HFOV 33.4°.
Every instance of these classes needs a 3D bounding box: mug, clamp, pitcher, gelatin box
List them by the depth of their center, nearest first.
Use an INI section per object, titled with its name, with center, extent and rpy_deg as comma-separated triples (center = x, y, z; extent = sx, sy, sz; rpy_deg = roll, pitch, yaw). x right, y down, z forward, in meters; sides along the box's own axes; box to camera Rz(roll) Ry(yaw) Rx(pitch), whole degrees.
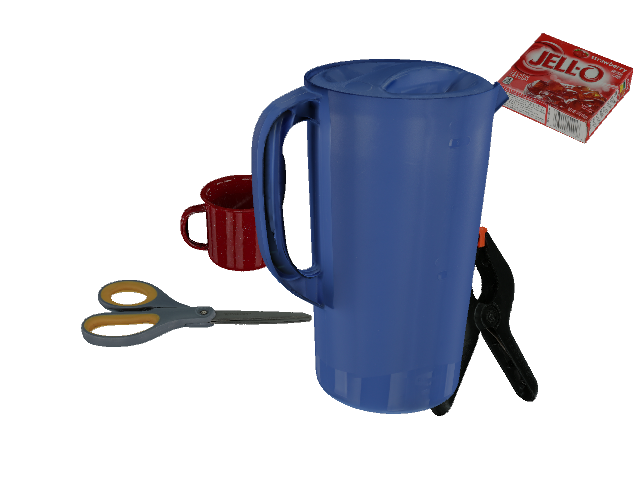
[pitcher]
center = 0.042, -0.003, 0.760
extent = 0.149, 0.243, 0.144
rpy_deg = 8, 21, 19
[gelatin box]
center = 0.204, -0.130, 0.896
extent = 0.089, 0.073, 0.030
rpy_deg = 30, -27, 28
[clamp]
center = 0.136, 0.076, 0.966
extent = 0.120, 0.171, 0.039
rpy_deg = -13, 1, -37
[mug]
center = -0.099, -0.017, 1.198
extent = 0.117, 0.081, 0.093
rpy_deg = -7, 29, -14

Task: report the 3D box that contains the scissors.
[scissors]
center = -0.117, 0.059, 0.974
extent = 0.201, 0.016, 0.096
rpy_deg = -8, 35, -14
